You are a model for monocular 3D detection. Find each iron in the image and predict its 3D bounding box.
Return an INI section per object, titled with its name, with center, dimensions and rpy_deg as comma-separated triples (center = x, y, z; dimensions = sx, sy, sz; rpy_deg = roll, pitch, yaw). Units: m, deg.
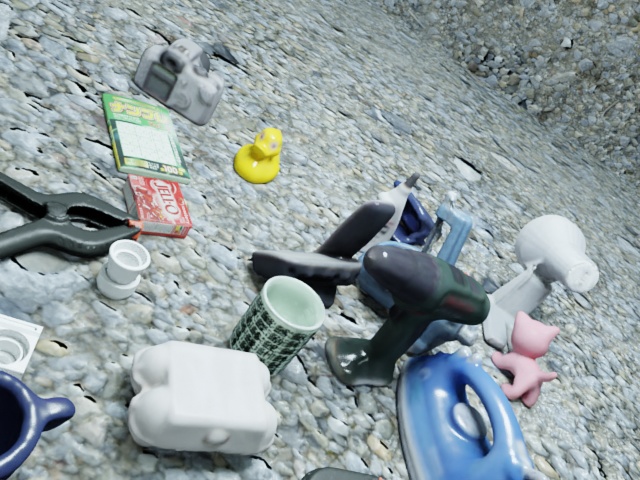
[iron]
center = 0.181, 0.220, 0.712
dimensions = 0.119, 0.141, 0.258
rpy_deg = 17, 38, -29

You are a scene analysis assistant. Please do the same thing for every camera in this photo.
[camera]
center = -0.226, -0.295, 1.007
dimensions = 0.143, 0.100, 0.137
rpy_deg = 33, 33, -7

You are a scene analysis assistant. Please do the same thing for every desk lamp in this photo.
[desk lamp]
center = 0.395, 0.079, 1.027
dimensions = 0.118, 0.213, 0.203
rpy_deg = 30, 33, -10

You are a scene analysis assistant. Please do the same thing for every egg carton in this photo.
[egg carton]
center = -0.115, 0.161, 0.571
dimensions = 0.151, 0.069, 0.107
rpy_deg = 16, 38, -30

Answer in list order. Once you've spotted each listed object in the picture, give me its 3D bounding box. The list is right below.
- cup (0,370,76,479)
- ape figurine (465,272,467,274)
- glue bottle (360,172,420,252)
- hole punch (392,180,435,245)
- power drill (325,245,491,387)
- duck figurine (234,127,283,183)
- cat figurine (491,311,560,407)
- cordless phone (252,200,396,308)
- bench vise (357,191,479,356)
[cup]
center = -0.252, 0.153, 0.426
dimensions = 0.118, 0.095, 0.091
rpy_deg = 0, 48, -44
[ape figurine]
center = 0.213, 0.086, 0.957
dimensions = 0.076, 0.092, 0.077
rpy_deg = -10, 55, -49
[glue bottle]
center = 0.110, -0.048, 0.951
dimensions = 0.078, 0.173, 0.037
rpy_deg = 11, 40, -35
[hole punch]
center = 0.173, -0.054, 1.095
dimensions = 0.101, 0.091, 0.108
rpy_deg = -1, 49, -45
[power drill]
center = 0.100, 0.098, 0.725
dimensions = 0.230, 0.208, 0.075
rpy_deg = 10, 41, -35
[duck figurine]
center = -0.092, -0.153, 0.970
dimensions = 0.077, 0.086, 0.105
rpy_deg = 38, 32, 1
[cat figurine]
center = 0.343, 0.186, 0.933
dimensions = 0.067, 0.117, 0.127
rpy_deg = 21, 36, -23
[cordless phone]
center = 0.007, 0.003, 0.777
dimensions = 0.148, 0.185, 0.094
rpy_deg = 2, 46, -42
[bench vise]
center = 0.173, 0.048, 0.847
dimensions = 0.207, 0.219, 0.122
rpy_deg = 40, 32, 5
